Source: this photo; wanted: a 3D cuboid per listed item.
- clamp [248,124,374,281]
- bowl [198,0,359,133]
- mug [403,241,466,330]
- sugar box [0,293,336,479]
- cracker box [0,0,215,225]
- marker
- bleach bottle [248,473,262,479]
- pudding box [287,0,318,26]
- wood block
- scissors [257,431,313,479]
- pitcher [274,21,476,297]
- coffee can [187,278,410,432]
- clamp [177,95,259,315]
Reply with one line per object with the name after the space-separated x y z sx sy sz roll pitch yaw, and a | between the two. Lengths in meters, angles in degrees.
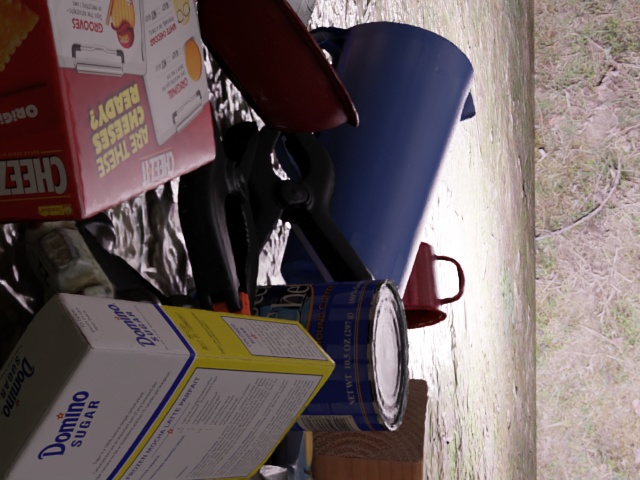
-0.032 -0.024 0.829 0.039 0.120 0.171 -51 -130 54 | clamp
-0.040 -0.132 0.769 0.162 0.055 0.162 53 -2 2 | bowl
0.101 0.047 1.168 0.093 0.117 0.081 39 44 -63 | mug
-0.079 0.079 0.536 0.175 0.048 0.093 15 116 -50 | sugar box
-0.127 -0.129 0.543 0.164 0.072 0.214 -39 125 -68 | cracker box
-0.006 0.001 0.857 0.121 0.020 0.020 57 10 17 | marker
-0.108 0.158 0.566 0.250 0.068 0.102 18 69 -69 | bleach bottle
-0.034 -0.222 0.874 0.113 0.039 0.090 54 53 -63 | pudding box
0.046 0.221 0.925 0.090 0.090 0.206 -78 168 -50 | wood block
-0.022 0.149 0.742 0.201 0.016 0.096 73 12 -59 | scissors
0.038 -0.066 0.946 0.145 0.149 0.242 58 45 -60 | pitcher
-0.018 0.080 0.731 0.102 0.140 0.103 -3 90 -72 | coffee can
-0.067 -0.037 0.730 0.164 0.036 0.210 47 31 -65 | clamp
